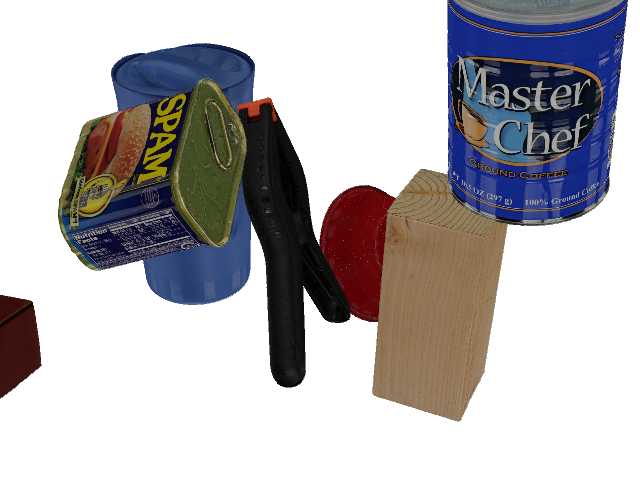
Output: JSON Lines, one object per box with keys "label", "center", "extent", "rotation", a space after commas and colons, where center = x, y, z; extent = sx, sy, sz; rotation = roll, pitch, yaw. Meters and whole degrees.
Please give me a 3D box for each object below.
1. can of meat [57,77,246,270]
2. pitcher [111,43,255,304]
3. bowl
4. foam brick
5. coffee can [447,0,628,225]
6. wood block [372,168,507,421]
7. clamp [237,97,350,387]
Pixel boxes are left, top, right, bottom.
{"label": "can of meat", "center": [-0.096, -0.036, 0.612], "extent": [0.084, 0.102, 0.057], "rotation": [-13, -45, 22]}
{"label": "pitcher", "center": [-0.122, -0.057, 1.038], "extent": [0.145, 0.243, 0.149], "rotation": [8, 32, 15]}
{"label": "bowl", "center": [0.076, 0.012, 1.230], "extent": [0.161, 0.162, 0.055], "rotation": [0, -7, -43]}
{"label": "foam brick", "center": [-0.233, 0.076, 0.715], "extent": [0.053, 0.051, 0.078], "rotation": [9, 28, 24]}
{"label": "coffee can", "center": [0.126, -0.095, 0.637], "extent": [0.103, 0.140, 0.103], "rotation": [-4, 37, 3]}
{"label": "wood block", "center": [0.110, 0.051, 0.982], "extent": [0.091, 0.206, 0.090], "rotation": [15, 35, 19]}
{"label": "clamp", "center": [-0.023, -0.005, 0.832], "extent": [0.036, 0.210, 0.164], "rotation": [-11, 4, 16]}
